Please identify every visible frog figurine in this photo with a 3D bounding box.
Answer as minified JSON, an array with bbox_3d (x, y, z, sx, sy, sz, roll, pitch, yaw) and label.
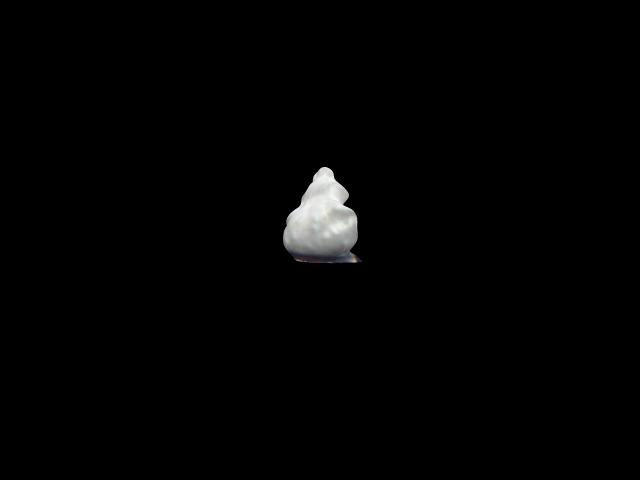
[{"bbox_3d":[0.003,-0.043,0.850,0.123,0.159,0.137,-1,1,-37],"label":"frog figurine"}]
